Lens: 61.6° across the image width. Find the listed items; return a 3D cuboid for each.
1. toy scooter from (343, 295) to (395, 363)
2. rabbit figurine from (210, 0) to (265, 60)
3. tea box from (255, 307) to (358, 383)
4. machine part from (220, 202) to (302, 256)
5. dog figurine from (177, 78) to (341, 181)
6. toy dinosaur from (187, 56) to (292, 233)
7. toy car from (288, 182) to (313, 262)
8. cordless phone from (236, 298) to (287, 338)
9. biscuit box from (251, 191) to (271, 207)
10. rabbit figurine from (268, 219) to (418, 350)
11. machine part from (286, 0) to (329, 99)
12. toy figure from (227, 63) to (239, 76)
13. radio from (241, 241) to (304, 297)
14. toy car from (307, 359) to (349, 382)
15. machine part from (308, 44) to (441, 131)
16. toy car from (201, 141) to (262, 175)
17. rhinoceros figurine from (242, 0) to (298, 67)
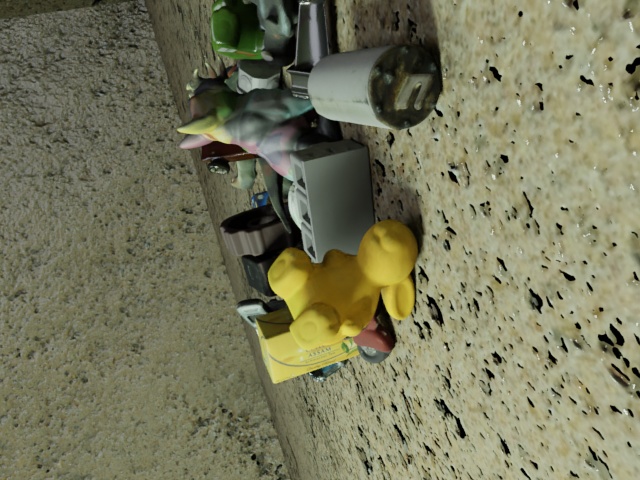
[{"bbox_3d":[0.036,0.091,0.787,0.184,0.075,0.135,32,138,24],"label":"toy scooter"},{"bbox_3d":[-0.116,-0.390,0.886,0.159,0.121,0.170,-139,54,-74],"label":"rabbit figurine"},{"bbox_3d":[-0.013,0.157,0.892,0.068,0.170,0.098,-128,25,-56],"label":"tea box"},{"bbox_3d":[-0.107,-0.022,1.047,0.179,0.179,0.056,-143,39,-65],"label":"machine part"},{"bbox_3d":[-0.093,-0.150,0.784,0.108,0.219,0.191,149,105,-77],"label":"dog figurine"},{"bbox_3d":[-0.119,-0.206,1.019,0.405,0.131,0.192,50,146,38],"label":"toy dinosaur"},{"bbox_3d":[-0.002,-0.003,0.872,0.201,0.056,0.074,67,166,-14],"label":"toy car"},{"bbox_3d":[-0.058,0.130,0.950,0.184,0.147,0.089,58,-155,-61],"label":"cordless phone"},{"bbox_3d":[-0.100,-0.012,1.225,0.063,0.059,0.202,161,93,-74],"label":"biscuit box"},{"bbox_3d":[0.052,0.050,0.640,0.162,0.173,0.122,27,-154,-44],"label":"rabbit figurine"},{"bbox_3d":[-0.009,-0.247,0.694,0.084,0.039,0.138,24,128,29],"label":"machine part"},{"bbox_3d":[-0.184,-0.357,1.186,0.155,0.058,0.064,30,140,61],"label":"toy figure"},{"bbox_3d":[-0.074,0.050,1.065,0.230,0.131,0.073,-178,71,-74],"label":"radio"},{"bbox_3d":[-0.004,0.206,1.061,0.162,0.109,0.102,50,174,33],"label":"toy car"},{"bbox_3d":[0.048,-0.158,0.554,0.243,0.079,0.079,-144,41,-66],"label":"machine part"},{"bbox_3d":[-0.112,-0.164,0.918,0.053,0.202,0.089,29,-124,-63],"label":"toy car"},{"bbox_3d":[-0.060,-0.344,0.765,0.112,0.073,0.190,53,154,37],"label":"rhinoceros figurine"}]
